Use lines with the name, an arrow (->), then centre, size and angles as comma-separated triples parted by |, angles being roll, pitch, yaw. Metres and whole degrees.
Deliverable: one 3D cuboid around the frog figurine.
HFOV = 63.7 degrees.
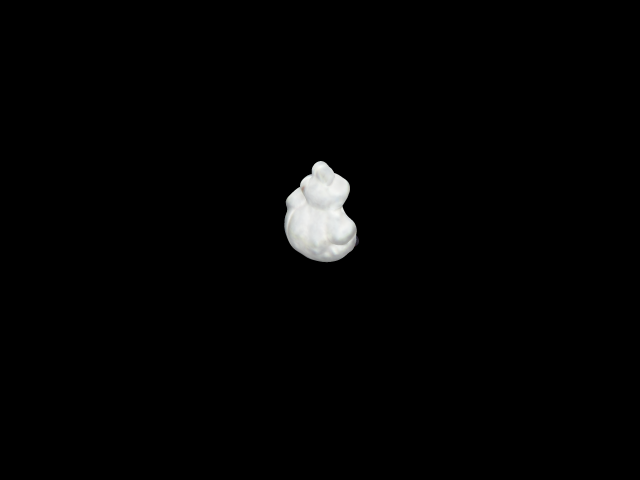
frog figurine -> 0.003, -0.043, 0.850 | 0.124, 0.139, 0.156 | -33, -27, -20
